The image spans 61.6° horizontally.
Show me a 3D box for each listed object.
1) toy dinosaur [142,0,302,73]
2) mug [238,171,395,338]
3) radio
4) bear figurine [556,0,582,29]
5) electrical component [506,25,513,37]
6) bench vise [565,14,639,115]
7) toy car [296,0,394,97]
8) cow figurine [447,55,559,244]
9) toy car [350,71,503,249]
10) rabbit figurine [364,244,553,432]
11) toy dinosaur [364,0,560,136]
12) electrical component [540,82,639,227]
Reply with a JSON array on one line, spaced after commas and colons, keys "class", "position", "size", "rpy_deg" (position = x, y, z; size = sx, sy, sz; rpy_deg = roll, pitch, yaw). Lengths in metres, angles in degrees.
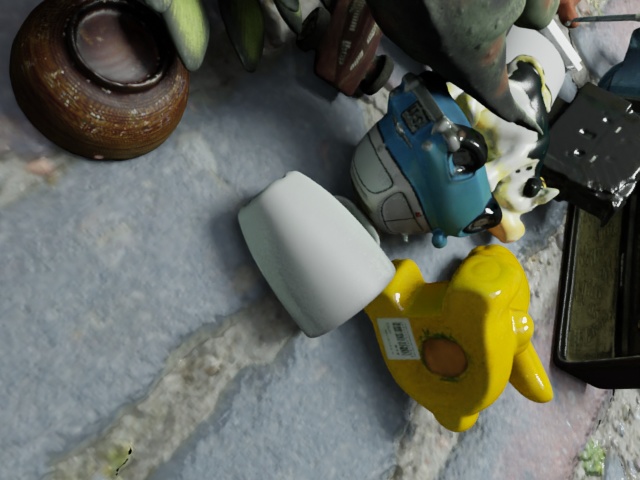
[{"class": "toy dinosaur", "position": [-0.080, -0.213, 0.343], "size": [0.198, 0.105, 0.471], "rpy_deg": [54, 44, -6]}, {"class": "mug", "position": [-0.001, -0.001, 0.400], "size": [0.107, 0.081, 0.109], "rpy_deg": [52, 50, -6]}, {"class": "radio", "position": [0.336, 0.038, 0.569], "size": [0.073, 0.131, 0.229], "rpy_deg": [27, 66, -27]}, {"class": "bear figurine", "position": [0.265, -0.351, 0.610], "size": [0.195, 0.132, 0.120], "rpy_deg": [32, 42, -23]}, {"class": "electrical component", "position": [0.135, -0.222, 0.474], "size": [0.119, 0.048, 0.075], "rpy_deg": [48, 59, -39]}, {"class": "bench vise", "position": [0.399, -0.205, 0.648], "size": [0.240, 0.129, 0.223], "rpy_deg": [-53, 133, -28]}, {"class": "toy car", "position": [0.043, -0.223, 0.493], "size": [0.089, 0.053, 0.202], "rpy_deg": [30, 63, -27]}, {"class": "cow figurine", "position": [0.182, -0.083, 0.514], "size": [0.098, 0.068, 0.167], "rpy_deg": [-25, 113, -3]}, {"class": "toy car", "position": [0.078, -0.052, 0.437], "size": [0.109, 0.103, 0.161], "rpy_deg": [66, 11, 26]}, {"class": "rabbit figurine", "position": [0.139, 0.067, 0.454], "size": [0.173, 0.122, 0.162], "rpy_deg": [-37, 103, -52]}, {"class": "toy dinosaur", "position": [0.056, -0.193, 0.326], "size": [0.404, 0.131, 0.192], "rpy_deg": [53, 52, -20]}, {"class": "electrical component", "position": [0.278, -0.096, 0.567], "size": [0.134, 0.058, 0.115], "rpy_deg": [38, 79, 24]}]
